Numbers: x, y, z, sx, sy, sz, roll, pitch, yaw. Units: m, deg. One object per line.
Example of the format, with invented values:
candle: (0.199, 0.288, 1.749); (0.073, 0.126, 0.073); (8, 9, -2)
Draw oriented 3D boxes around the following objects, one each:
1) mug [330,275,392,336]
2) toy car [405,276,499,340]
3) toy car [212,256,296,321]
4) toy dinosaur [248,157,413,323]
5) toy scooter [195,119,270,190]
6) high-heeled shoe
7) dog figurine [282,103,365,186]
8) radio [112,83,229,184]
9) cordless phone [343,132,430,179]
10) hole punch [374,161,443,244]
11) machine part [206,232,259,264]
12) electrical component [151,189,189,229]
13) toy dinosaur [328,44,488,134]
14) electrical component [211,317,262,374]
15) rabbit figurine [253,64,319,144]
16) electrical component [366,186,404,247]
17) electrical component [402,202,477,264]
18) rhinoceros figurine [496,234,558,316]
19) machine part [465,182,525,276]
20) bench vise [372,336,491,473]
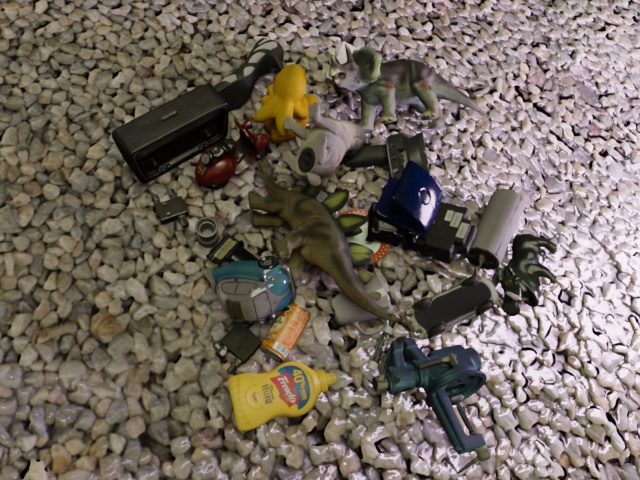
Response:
mug: (0.080, 0.134, 1.043); (0.107, 0.080, 0.109); (-18, 76, -4)
toy car: (0.264, 0.135, 1.075); (0.202, 0.056, 0.073); (-22, 70, -14)
toy car: (-0.131, 0.094, 0.983); (0.162, 0.109, 0.103); (4, 34, 15)
toy dinosaur: (-0.002, -0.003, 1.045); (0.199, 0.105, 0.472); (-24, 61, -14)
toy scooter: (-0.181, -0.186, 1.114); (0.184, 0.135, 0.075); (-35, 76, -19)
high-heeled shoe: (-0.188, -0.391, 1.241); (0.249, 0.086, 0.145); (-24, 62, -17)
dog figurine: (0.031, -0.183, 1.118); (0.190, 0.121, 0.172); (8, 83, -45)
radio: (-0.301, -0.218, 1.113); (0.229, 0.131, 0.073); (-33, 75, -20)
cordless phone: (0.145, -0.162, 1.190); (0.184, 0.088, 0.146); (-6, 67, 2)
hole punch: (0.186, -0.081, 1.073); (0.116, 0.092, 0.142); (28, 60, -1)
machine part: (-0.152, 0.045, 1.069); (0.139, 0.039, 0.084); (30, 57, 8)
electrical component: (-0.307, -0.060, 1.102); (0.063, 0.021, 0.094); (-22, 71, -16)
toy dinosaur: (0.188, -0.351, 1.228); (0.405, 0.131, 0.192); (-7, 88, -21)
electrical component: (-0.154, 0.187, 0.999); (0.078, 0.045, 0.102); (43, 68, 13)
rabbit figurine: (-0.079, -0.299, 1.159); (0.122, 0.173, 0.162); (31, 61, 2)
electrical component: (0.138, -0.052, 1.123); (0.075, 0.047, 0.119); (8, 62, -8)
electrical component: (0.253, -0.018, 1.118); (0.134, 0.058, 0.115); (19, 66, 26)
rhinoceros figurine: (0.425, 0.070, 1.116); (0.112, 0.073, 0.190); (22, 65, 1)
machine part: (0.376, -0.024, 1.150); (0.079, 0.079, 0.243); (28, 66, 5)
bench vise: (0.216, 0.279, 0.957); (0.223, 0.128, 0.241); (1, 45, -28)
